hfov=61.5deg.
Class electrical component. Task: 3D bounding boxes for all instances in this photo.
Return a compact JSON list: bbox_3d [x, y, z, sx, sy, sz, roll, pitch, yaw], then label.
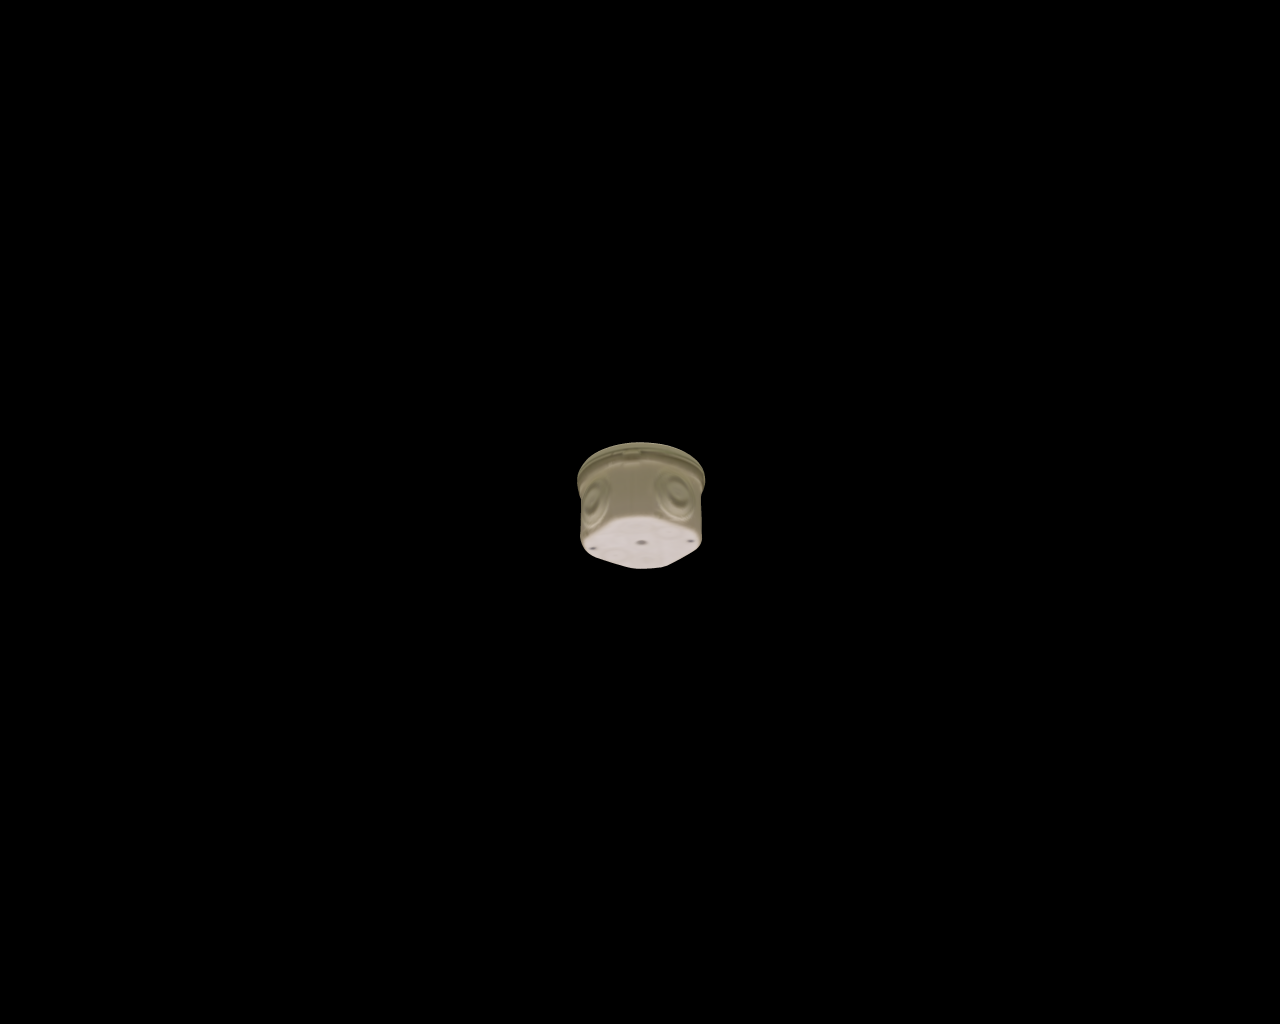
[{"bbox_3d":[0.001,-0.003,0.650,0.080,0.051,0.080,0,-29,0],"label":"electrical component"}]
